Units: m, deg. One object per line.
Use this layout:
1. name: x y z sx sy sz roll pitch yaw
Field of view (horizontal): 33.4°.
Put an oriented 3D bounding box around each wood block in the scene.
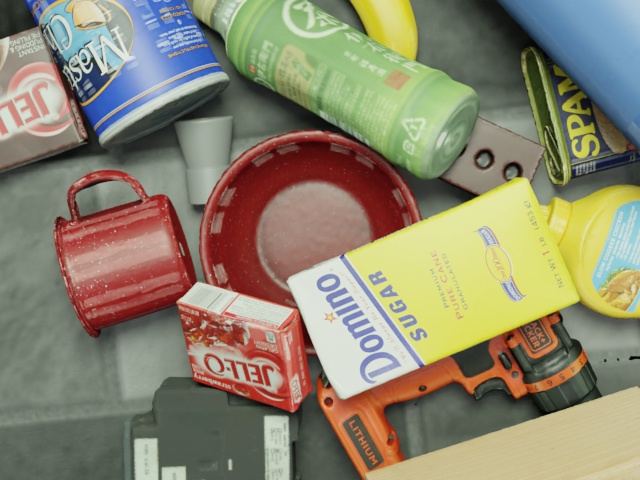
1. wood block: 0.147 0.183 0.717 0.206 0.091 0.090 -16 110 -9

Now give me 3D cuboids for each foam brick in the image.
1. foam brick: 0.117 -0.058 0.775 0.078 0.051 0.053 24 95 1

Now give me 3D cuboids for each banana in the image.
1. banana: 0.015 -0.189 0.778 0.069 0.037 0.198 -35 92 4

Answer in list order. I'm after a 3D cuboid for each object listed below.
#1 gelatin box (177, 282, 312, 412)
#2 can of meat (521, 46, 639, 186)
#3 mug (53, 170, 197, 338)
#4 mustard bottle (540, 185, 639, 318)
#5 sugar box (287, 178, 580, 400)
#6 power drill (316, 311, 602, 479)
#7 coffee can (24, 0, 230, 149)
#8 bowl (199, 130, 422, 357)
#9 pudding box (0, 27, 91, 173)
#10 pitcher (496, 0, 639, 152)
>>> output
1. gelatin box: -0.052 0.075 0.743 0.089 0.030 0.073 14 129 29
2. can of meat: 0.199 -0.098 0.766 0.084 0.057 0.102 -14 93 1
3. mug: -0.141 0.004 0.770 0.081 0.093 0.117 -17 107 -1
4. mustard bottle: 0.233 0.013 0.771 0.191 0.058 0.096 20 93 1
5. sugar box: 0.075 0.033 0.728 0.176 0.048 0.093 -24 89 3
6. power drill: 0.106 0.116 0.787 0.187 0.057 0.184 -30 95 2
7. coffee can: -0.141 -0.150 0.755 0.103 0.103 0.140 -28 92 4
8. bowl: -0.005 0.001 0.782 0.162 0.055 0.162 0 94 3
9. pudding box: -0.239 -0.097 0.795 0.113 0.039 0.090 -19 93 3
10. pitcher: 0.194 -0.171 0.692 0.149 0.145 0.243 -36 71 5
